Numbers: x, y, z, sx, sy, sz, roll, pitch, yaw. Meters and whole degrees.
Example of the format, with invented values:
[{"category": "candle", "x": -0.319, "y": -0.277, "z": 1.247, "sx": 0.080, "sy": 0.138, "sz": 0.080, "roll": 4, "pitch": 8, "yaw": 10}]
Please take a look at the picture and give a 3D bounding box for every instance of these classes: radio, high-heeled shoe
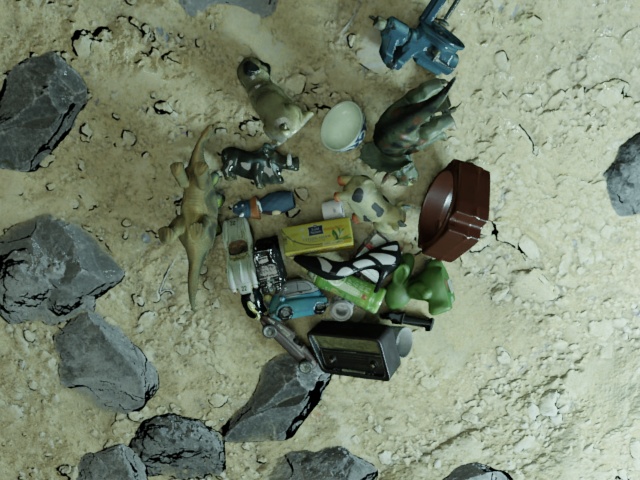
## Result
[{"category": "radio", "x": 0.087, "y": 0.280, "z": 1.371, "sx": 0.230, "sy": 0.073, "sz": 0.131, "roll": -3, "pitch": 113, "yaw": 40}, {"category": "high-heeled shoe", "x": 0.072, "y": 0.035, "z": 1.308, "sx": 0.249, "sy": 0.086, "sz": 0.145, "roll": 20, "pitch": 75, "yaw": 2}]

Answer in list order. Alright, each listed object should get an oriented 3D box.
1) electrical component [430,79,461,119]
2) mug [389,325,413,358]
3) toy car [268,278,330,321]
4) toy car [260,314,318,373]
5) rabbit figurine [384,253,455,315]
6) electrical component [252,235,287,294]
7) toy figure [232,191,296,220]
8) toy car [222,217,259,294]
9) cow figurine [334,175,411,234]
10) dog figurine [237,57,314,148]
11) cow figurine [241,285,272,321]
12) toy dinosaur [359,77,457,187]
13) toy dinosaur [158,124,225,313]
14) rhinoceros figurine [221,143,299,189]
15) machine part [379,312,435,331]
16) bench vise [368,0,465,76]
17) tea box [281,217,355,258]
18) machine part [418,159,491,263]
[{"category": "electrical component", "x": 0.278, "y": -0.324, "z": 1.252, "sx": 0.078, "sy": 0.045, "sz": 0.102, "roll": -20, "pitch": 104, "yaw": 38}, {"category": "mug", "x": 0.184, "y": 0.258, "z": 1.410, "sx": 0.107, "sy": 0.109, "sz": 0.080, "roll": 5, "pitch": 89, "yaw": 39}, {"category": "toy car", "x": -0.059, "y": 0.148, "z": 1.380, "sx": 0.162, "sy": 0.109, "sz": 0.103, "roll": -10, "pitch": 89, "yaw": -4}, {"category": "toy car", "x": -0.080, "y": 0.267, "z": 1.422, "sx": 0.053, "sy": 0.089, "sz": 0.202, "roll": -39, "pitch": 101, "yaw": 15}, {"category": "rabbit figurine", "x": 0.236, "y": 0.121, "z": 1.354, "sx": 0.170, "sy": 0.121, "sz": 0.159, "roll": -16, "pitch": 102, "yaw": 22}, {"category": "electrical component", "x": -0.124, "y": 0.055, "z": 1.334, "sx": 0.058, "sy": 0.134, "sz": 0.114, "roll": -10, "pitch": 109, "yaw": 5}, {"category": "toy figure", "x": -0.139, "y": -0.083, "z": 1.330, "sx": 0.155, "sy": 0.064, "sz": 0.057, "roll": -12, "pitch": 121, "yaw": 5}, {"category": "toy car", "x": -0.197, "y": 0.037, "z": 1.328, "sx": 0.074, "sy": 0.056, "sz": 0.202, "roll": -13, "pitch": 67, "yaw": 5}, {"category": "cow figurine", "x": 0.133, "y": -0.082, "z": 1.287, "sx": 0.127, "sy": 0.085, "sz": 0.194, "roll": -4, "pitch": 145, "yaw": 36}, {"category": "dog figurine", "x": -0.121, "y": -0.317, "z": 1.207, "sx": 0.121, "sy": 0.172, "sz": 0.190, "roll": -40, "pitch": 109, "yaw": 2}, {"category": "cow figurine", "x": -0.181, "y": 0.118, "z": 1.376, "sx": 0.068, "sy": 0.098, "sz": 0.167, "roll": -14, "pitch": 105, "yaw": 12}, {"category": "toy dinosaur", "x": 0.176, "y": -0.230, "z": 1.146, "sx": 0.192, "sy": 0.404, "sz": 0.131, "roll": -31, "pitch": 77, "yaw": 1}, {"category": "toy dinosaur", "x": -0.290, "y": -0.039, "z": 1.274, "sx": 0.105, "sy": 0.198, "sz": 0.470, "roll": 12, "pitch": 97, "yaw": 8}, {"category": "rhinoceros figurine", "x": -0.145, "y": -0.181, "z": 1.301, "sx": 0.190, "sy": 0.073, "sz": 0.112, "roll": 7, "pitch": 97, "yaw": 2}, {"category": "machine part", "x": 0.232, "y": 0.210, "z": 1.405, "sx": 0.139, "sy": 0.084, "sz": 0.039, "roll": 13, "pitch": 72, "yaw": -13}, {"category": "bench vise", "x": 0.238, "y": -0.471, "z": 1.156, "sx": 0.223, "sy": 0.129, "sz": 0.240, "roll": 27, "pitch": 124, "yaw": -14}, {"category": "tea box", "x": -0.003, "y": -0.004, "z": 1.323, "sx": 0.170, "sy": 0.098, "sz": 0.068, "roll": -10, "pitch": 81, "yaw": 4}, {"category": "machine part", "x": 0.300, "y": -0.067, "z": 1.228, "sx": 0.087, "sy": 0.201, "sz": 0.201, "roll": 15, "pitch": 63, "yaw": -10}]
